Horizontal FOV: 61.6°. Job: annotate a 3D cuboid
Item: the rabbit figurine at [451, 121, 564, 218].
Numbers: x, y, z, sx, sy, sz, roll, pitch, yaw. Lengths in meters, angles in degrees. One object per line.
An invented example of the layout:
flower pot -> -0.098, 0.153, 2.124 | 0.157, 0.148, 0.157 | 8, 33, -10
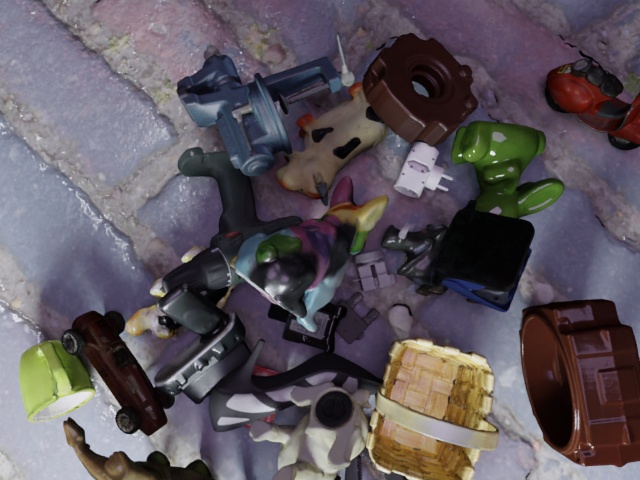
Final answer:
rabbit figurine -> 0.272, -0.084, 0.817 | 0.159, 0.121, 0.170 | 6, 95, -8

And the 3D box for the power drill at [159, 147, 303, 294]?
power drill -> -0.143, -0.035, 0.785 | 0.232, 0.086, 0.207 | -13, 67, -28

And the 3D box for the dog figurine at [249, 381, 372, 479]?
dog figurine -> 0.012, 0.289, 0.729 | 0.172, 0.190, 0.121 | -24, 47, 1

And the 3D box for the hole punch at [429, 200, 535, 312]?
hole punch -> 0.228, 0.027, 0.744 | 0.116, 0.092, 0.142 | 18, 72, 32

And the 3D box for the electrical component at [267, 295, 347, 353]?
electrical component -> -0.026, 0.115, 0.796 | 0.119, 0.047, 0.074 | 19, 86, 16

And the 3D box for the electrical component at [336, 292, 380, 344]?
electrical component -> 0.041, 0.126, 0.820 | 0.094, 0.021, 0.063 | -43, 84, -5

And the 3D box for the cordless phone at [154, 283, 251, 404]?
cordless phone -> -0.187, 0.139, 0.737 | 0.146, 0.184, 0.089 | -38, 55, -5

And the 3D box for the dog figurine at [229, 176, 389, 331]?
dog figurine -> -0.002, -0.002, 0.732 | 0.109, 0.191, 0.219 | 28, 75, 31

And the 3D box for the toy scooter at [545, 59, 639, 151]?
toy scooter -> 0.434, -0.214, 0.809 | 0.184, 0.135, 0.075 | 39, 85, 7

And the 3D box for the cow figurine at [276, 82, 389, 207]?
cow figurine -> 0.019, -0.139, 0.832 | 0.195, 0.085, 0.127 | -34, 77, -5

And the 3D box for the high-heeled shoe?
high-heeled shoe -> -0.028, 0.229, 0.764 | 0.248, 0.086, 0.145 | 22, 94, -19

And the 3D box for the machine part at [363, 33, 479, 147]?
machine part -> 0.155, -0.231, 0.821 | 0.179, 0.056, 0.179 | 8, 67, -19

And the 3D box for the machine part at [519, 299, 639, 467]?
machine part -> 0.341, 0.183, 0.718 | 0.087, 0.201, 0.201 | -8, 82, 3

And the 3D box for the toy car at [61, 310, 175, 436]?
toy car -> -0.287, 0.187, 0.778 | 0.053, 0.089, 0.202 | -42, 80, 25

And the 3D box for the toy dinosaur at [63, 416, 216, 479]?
toy dinosaur -> -0.138, 0.367, 0.698 | 0.472, 0.198, 0.105 | 33, 82, 5

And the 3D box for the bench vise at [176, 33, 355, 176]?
bench vise -> -0.072, -0.209, 0.776 | 0.241, 0.128, 0.224 | -23, 57, -2

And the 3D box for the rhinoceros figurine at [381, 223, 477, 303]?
rhinoceros figurine -> 0.184, 0.031, 0.807 | 0.190, 0.073, 0.112 | 17, 84, 3

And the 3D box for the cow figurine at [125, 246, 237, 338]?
cow figurine -> -0.206, 0.095, 0.807 | 0.098, 0.068, 0.167 | 42, 84, 2
